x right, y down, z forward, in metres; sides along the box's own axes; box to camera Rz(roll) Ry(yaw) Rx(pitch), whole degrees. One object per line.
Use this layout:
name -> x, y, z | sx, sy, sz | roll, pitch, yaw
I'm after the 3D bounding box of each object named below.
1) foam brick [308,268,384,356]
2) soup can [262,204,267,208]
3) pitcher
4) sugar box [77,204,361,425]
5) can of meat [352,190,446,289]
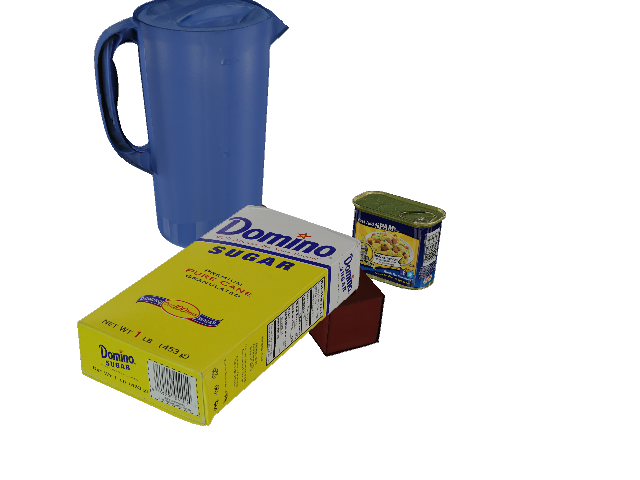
foam brick -> 0.012, 0.051, 0.898 | 0.052, 0.051, 0.078 | -13, 37, -24
soup can -> -0.120, -0.021, 1.248 | 0.102, 0.068, 0.068 | 15, 5, 19
pitcher -> -0.124, -0.115, 1.064 | 0.149, 0.243, 0.144 | 14, 29, 23
sugar box -> -0.057, 0.038, 0.665 | 0.093, 0.048, 0.176 | 19, 37, 25
can of meat -> 0.083, 0.001, 1.183 | 0.102, 0.084, 0.057 | 18, 26, 28
